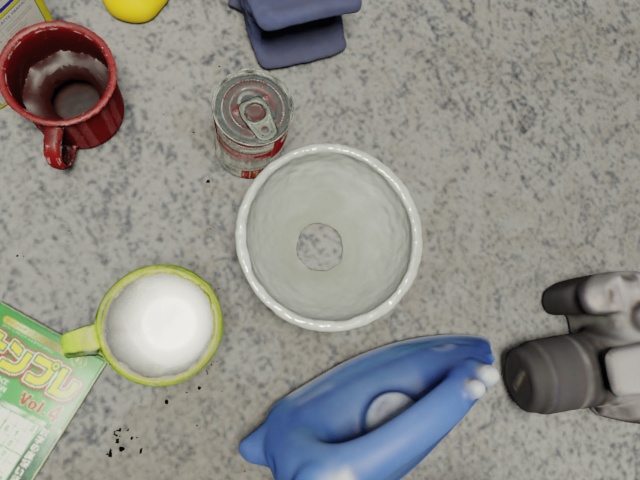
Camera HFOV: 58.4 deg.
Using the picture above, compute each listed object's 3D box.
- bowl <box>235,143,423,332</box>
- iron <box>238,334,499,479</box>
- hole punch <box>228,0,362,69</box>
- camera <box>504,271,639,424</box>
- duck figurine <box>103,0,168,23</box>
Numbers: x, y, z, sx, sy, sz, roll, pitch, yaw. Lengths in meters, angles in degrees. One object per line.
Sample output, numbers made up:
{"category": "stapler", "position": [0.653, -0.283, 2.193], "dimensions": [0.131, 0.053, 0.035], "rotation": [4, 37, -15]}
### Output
{"category": "bowl", "position": [0.005, 0.002, 0.527], "dimensions": [0.167, 0.074, 0.167], "rotation": [2, 80, -10]}
{"category": "iron", "position": [0.067, 0.148, 0.478], "dimensions": [0.258, 0.141, 0.118], "rotation": [-30, 86, -14]}
{"category": "hole punch", "position": [-0.026, -0.235, 0.555], "dimensions": [0.109, 0.091, 0.101], "rotation": [-18, 83, -12]}
{"category": "camera", "position": [0.250, 0.105, 0.539], "dimensions": [0.137, 0.100, 0.143], "rotation": [-7, 81, -11]}
{"category": "duck figurine", "position": [-0.178, -0.272, 0.538], "dimensions": [0.077, 0.086, 0.104], "rotation": [7, 79, -9]}
